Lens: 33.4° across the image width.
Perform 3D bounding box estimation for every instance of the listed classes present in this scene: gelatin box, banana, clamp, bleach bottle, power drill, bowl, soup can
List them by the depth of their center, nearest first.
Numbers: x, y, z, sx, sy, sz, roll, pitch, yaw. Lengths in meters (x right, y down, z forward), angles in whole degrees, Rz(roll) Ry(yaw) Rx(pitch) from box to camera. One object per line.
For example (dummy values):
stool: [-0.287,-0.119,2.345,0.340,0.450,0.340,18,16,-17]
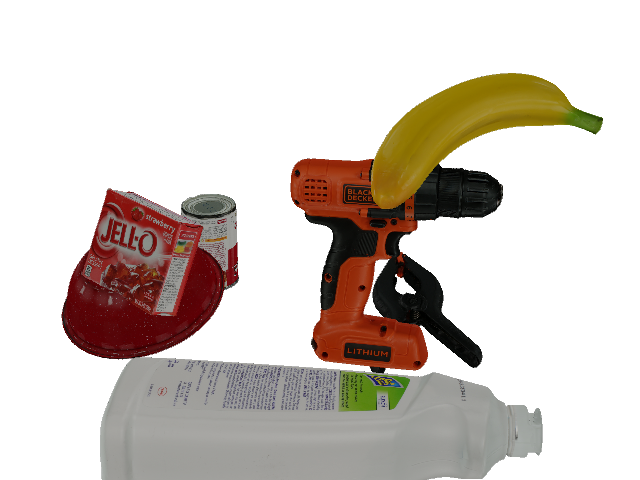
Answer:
bleach bottle: [0.005,0.114,0.631,0.251,0.068,0.102,1,20,2]
banana: [0.097,-0.073,0.692,0.197,0.037,0.070,-22,44,-30]
gelatin box: [-0.137,0.008,0.814,0.089,0.073,0.030,25,10,36]
power drill: [0.064,0.019,0.950,0.184,0.188,0.057,5,17,10]
bowl: [-0.175,0.036,1.013,0.162,0.055,0.162,-8,41,6]
clamp: [0.112,0.082,1.178,0.120,0.171,0.039,5,-43,-5]
soup can: [-0.135,0.002,1.296,0.068,0.102,0.068,0,26,0]
